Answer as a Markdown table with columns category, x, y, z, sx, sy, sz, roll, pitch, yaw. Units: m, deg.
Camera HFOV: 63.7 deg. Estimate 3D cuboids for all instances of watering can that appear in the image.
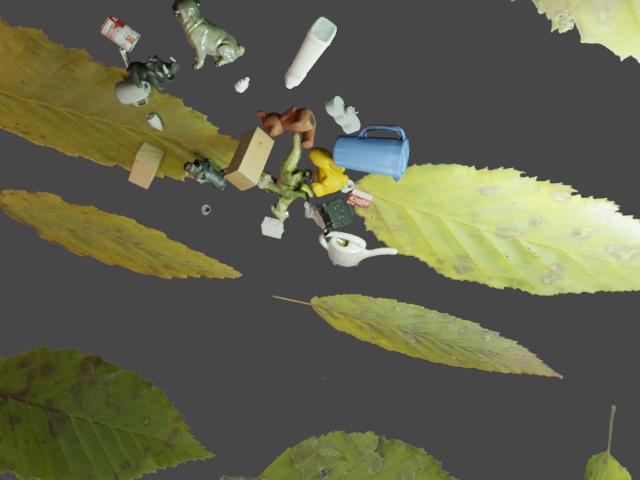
| category | x | y | z | sx | sy | sz | roll | pitch | yaw |
| --- | --- | --- | --- | --- | --- | --- | --- | --- | --- |
| watering can | 0.157 | 0.050 | 2.288 | 0.348 | 0.106 | 0.219 | 16 | -30 | 3 |

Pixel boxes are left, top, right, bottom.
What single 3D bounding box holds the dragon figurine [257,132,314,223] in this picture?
| category | x | y | z | sx | sy | sz | roll | pitch | yaw |
| --- | --- | --- | --- | --- | --- | --- | --- | --- | --- |
| dragon figurine | -0.152 | -0.235 | 1.965 | 0.243 | 0.401 | 0.125 | 3 | 39 | 16 |

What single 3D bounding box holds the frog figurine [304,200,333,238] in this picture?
| category | x | y | z | sx | sy | sz | roll | pitch | yaw |
| --- | --- | --- | --- | --- | --- | --- | --- | --- | --- |
| frog figurine | 0.007 | -0.108 | 2.141 | 0.123 | 0.161 | 0.136 | -35 | -13 | -1 |
